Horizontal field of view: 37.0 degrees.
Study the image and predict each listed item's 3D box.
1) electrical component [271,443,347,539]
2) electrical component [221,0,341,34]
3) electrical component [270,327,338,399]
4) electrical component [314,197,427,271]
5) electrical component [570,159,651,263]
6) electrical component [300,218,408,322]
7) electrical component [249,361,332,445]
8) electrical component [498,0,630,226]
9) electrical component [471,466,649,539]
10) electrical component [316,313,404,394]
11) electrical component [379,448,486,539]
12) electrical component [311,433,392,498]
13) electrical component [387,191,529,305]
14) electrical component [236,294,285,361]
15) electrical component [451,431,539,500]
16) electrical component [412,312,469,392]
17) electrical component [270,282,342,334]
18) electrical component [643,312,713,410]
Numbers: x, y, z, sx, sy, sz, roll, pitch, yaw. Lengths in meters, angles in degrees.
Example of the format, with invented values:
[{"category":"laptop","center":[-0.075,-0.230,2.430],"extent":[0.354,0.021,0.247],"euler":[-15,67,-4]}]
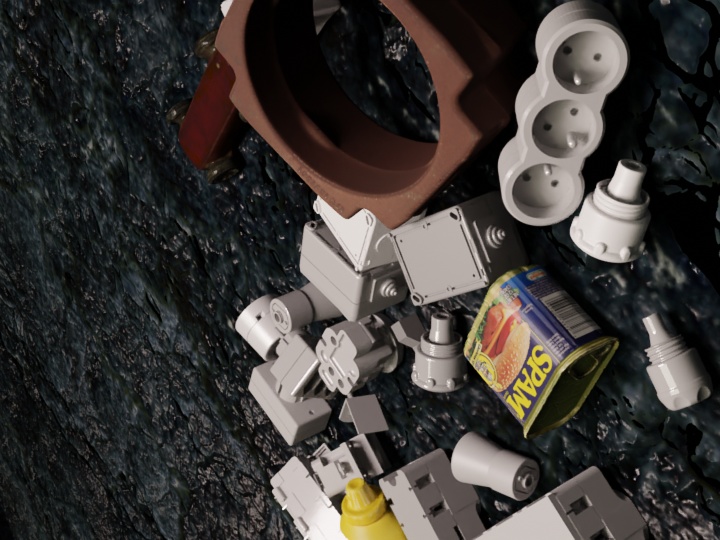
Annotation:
[{"category":"electrical component","center":[-0.034,0.249,1.108],"extent":[0.078,0.063,0.121],"euler":[-47,63,11]},{"category":"electrical component","center":[-0.068,-0.213,0.894],"extent":[0.096,0.062,0.061],"euler":[-30,83,57]},{"category":"electrical component","center":[-0.055,0.081,1.036],"extent":[0.076,0.066,0.047],"euler":[46,107,31]},{"category":"electrical component","center":[0.008,-0.057,0.885],"extent":[0.096,0.061,0.061],"euler":[56,147,33]},{"category":"electrical component","center":[0.163,-0.039,0.679],"extent":[0.048,0.048,0.062],"euler":[40,132,36]},{"category":"electrical component","center":[0.000,0.000,0.922],"extent":[0.096,0.062,0.061],"euler":[43,140,34]},{"category":"electrical component","center":[-0.069,0.122,1.111],"extent":[0.083,0.047,0.075],"euler":[50,143,26]},{"category":"electrical component","center":[0.125,-0.104,0.684],"extent":[0.073,0.052,0.138],"euler":[-85,7,-59]},{"category":"electrical component","center":[0.153,0.222,0.831],"extent":[0.089,0.062,0.150],"euler":[58,147,15]},{"category":"electrical component","center":[0.002,0.072,0.968],"extent":[0.058,0.057,0.078],"euler":[55,145,20]},{"category":"electrical component","center":[0.068,0.210,0.954],"extent":[0.089,0.056,0.050],"euler":[62,147,9]},{"category":"electrical component","center":[-0.010,0.187,1.035],"extent":[0.042,0.064,0.081],"euler":[61,-172,9]},{"category":"electrical component","center":[0.080,-0.018,0.802],"extent":[0.096,0.061,0.061],"euler":[-19,93,50]},{"category":"electrical component","center":[-0.091,0.060,1.101],"extent":[0.047,0.055,0.055],"euler":[48,143,22]},{"category":"electrical component","center":[0.113,0.161,0.875],"extent":[0.065,0.044,0.044],"euler":[15,121,46]},{"category":"electrical component","center":[0.067,0.066,0.882],"extent":[0.048,0.048,0.062],"euler":[25,122,47]},{"category":"electrical component","center":[-0.052,0.034,1.015],"extent":[0.044,0.065,0.044],"euler":[33,134,42]},{"category":"electrical component","center":[0.200,0.057,0.690],"extent":[0.035,0.035,0.061],"euler":[-35,77,57]}]
